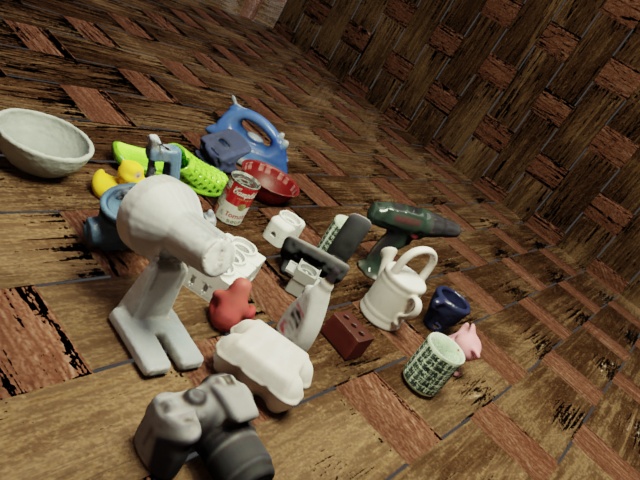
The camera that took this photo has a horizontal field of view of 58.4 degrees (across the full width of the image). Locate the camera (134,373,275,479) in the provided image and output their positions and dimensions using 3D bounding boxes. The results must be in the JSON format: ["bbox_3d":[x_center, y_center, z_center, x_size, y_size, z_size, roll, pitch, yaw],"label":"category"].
[{"bbox_3d":[-0.120,0.237,0.680,0.144,0.100,0.136,2,38,-49],"label":"camera"}]

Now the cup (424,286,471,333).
[{"bbox_3d":[0.273,0.166,1.300,0.118,0.095,0.091,4,36,-47],"label":"cup"}]

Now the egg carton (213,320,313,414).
[{"bbox_3d":[-0.083,0.187,0.860,0.150,0.069,0.107,34,24,4],"label":"egg carton"}]

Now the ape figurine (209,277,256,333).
[{"bbox_3d":[-0.138,0.100,0.933,0.078,0.092,0.076,34,24,6],"label":"ape figurine"}]

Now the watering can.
[{"bbox_3d":[0.169,0.085,1.207,0.101,0.194,0.172,-1,40,-51],"label":"watering can"}]

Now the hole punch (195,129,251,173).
[{"bbox_3d":[-0.241,-0.225,1.435,0.108,0.091,0.101,45,27,27],"label":"hole punch"}]

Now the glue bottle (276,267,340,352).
[{"bbox_3d":[-0.014,0.112,0.958,0.037,0.173,0.078,12,31,-38],"label":"glue bottle"}]

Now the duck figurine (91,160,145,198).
[{"bbox_3d":[-0.367,-0.112,1.071,0.105,0.086,0.077,25,25,-15],"label":"duck figurine"}]

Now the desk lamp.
[{"bbox_3d":[-0.209,0.042,0.807,0.118,0.213,0.202,0,39,-51],"label":"desk lamp"}]

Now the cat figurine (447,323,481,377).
[{"bbox_3d":[0.297,0.219,1.199,0.067,0.117,0.128,32,24,1],"label":"cat figurine"}]

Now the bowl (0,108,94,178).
[{"bbox_3d":[-0.497,-0.160,1.020,0.168,0.074,0.167,26,24,-13],"label":"bowl"}]

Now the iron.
[{"bbox_3d":[-0.170,-0.270,1.546,0.258,0.141,0.119,32,24,0],"label":"iron"}]

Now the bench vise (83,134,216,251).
[{"bbox_3d":[-0.264,-0.073,0.954,0.121,0.219,0.208,43,26,24],"label":"bench vise"}]

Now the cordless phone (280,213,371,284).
[{"bbox_3d":[0.011,0.004,1.182,0.148,0.185,0.094,27,24,-11],"label":"cordless phone"}]

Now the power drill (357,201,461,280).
[{"bbox_3d":[0.195,0.006,1.373,0.230,0.208,0.075,23,25,-20],"label":"power drill"}]
